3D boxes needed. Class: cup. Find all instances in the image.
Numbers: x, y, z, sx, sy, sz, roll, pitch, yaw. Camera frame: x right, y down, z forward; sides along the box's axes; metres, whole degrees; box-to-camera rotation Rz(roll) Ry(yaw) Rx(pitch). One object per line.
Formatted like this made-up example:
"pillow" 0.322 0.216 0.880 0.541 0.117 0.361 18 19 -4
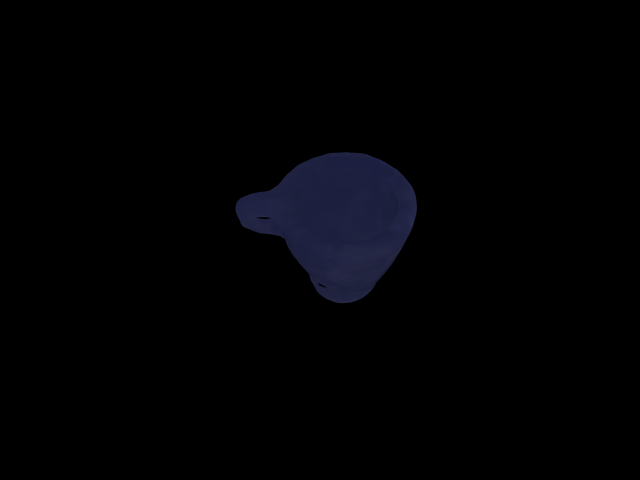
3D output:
"cup" 0.004 0.001 0.400 0.117 0.095 0.091 0 53 0
